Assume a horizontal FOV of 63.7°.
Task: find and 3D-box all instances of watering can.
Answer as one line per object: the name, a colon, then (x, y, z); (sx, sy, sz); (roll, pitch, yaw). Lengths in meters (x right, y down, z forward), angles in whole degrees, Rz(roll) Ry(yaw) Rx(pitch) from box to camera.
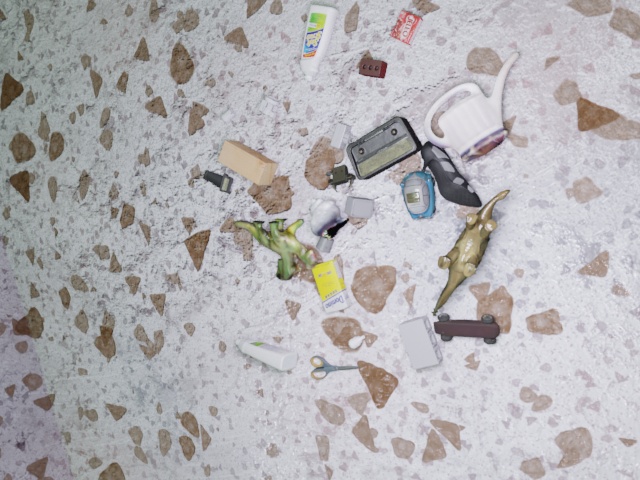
watering can: (0.479, -0.378, 1.531); (0.344, 0.226, 0.104); (-33, -10, 23)

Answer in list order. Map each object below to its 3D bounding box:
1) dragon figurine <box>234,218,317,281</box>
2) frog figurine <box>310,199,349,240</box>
dragon figurine: (-0.161, 0.037, 1.912); (0.410, 0.241, 0.123); (1, 12, 42)
frog figurine: (0.005, -0.090, 1.786); (0.124, 0.162, 0.134); (-17, -32, -35)
